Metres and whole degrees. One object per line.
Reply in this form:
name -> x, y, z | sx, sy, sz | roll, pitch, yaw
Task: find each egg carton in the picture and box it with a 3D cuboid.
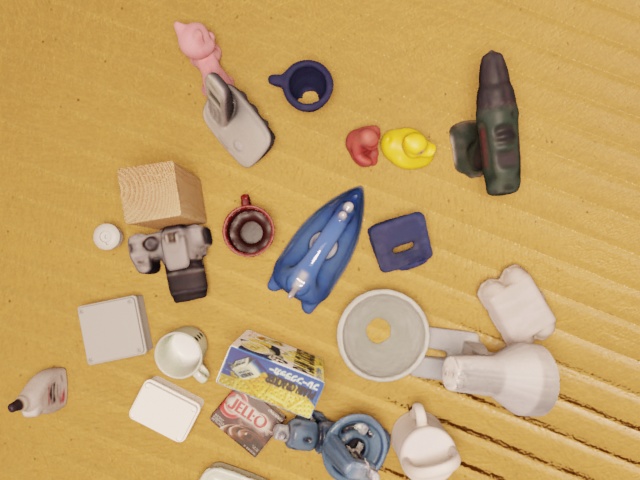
egg carton -> 0.364, 0.127, 1.059 | 0.107, 0.069, 0.150 | -31, 89, -2

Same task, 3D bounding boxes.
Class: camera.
camera -> -0.265, 0.046, 1.038 | 0.143, 0.100, 0.137 | -11, 88, -1

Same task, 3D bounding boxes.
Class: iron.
iron -> 0.009, 0.004, 1.022 | 0.118, 0.141, 0.258 | 32, 88, 1

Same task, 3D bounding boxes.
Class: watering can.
watering can -> 0.188, 0.375, 0.986 | 0.101, 0.194, 0.173 | -33, 89, -1

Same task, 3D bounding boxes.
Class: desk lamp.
desk lamp -> 0.273, 0.222, 0.983 | 0.203, 0.213, 0.118 | 7, 88, 0

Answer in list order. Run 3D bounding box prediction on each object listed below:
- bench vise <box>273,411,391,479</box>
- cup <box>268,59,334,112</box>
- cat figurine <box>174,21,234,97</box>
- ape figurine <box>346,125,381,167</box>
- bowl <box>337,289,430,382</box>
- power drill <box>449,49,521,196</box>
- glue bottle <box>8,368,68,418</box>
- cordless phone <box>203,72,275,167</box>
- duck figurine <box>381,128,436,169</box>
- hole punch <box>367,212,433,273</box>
bench vise -> 0.025, 0.365, 0.972 | 0.207, 0.219, 0.121 | -6, 88, -1
cup -> -0.035, -0.275, 1.054 | 0.117, 0.095, 0.092 | 9, 88, 0
cat figurine -> -0.213, -0.338, 1.043 | 0.067, 0.117, 0.128 | -25, 88, -1
ape figurine -> 0.085, -0.180, 1.054 | 0.076, 0.092, 0.078 | 37, 88, 1
bowl -> 0.113, 0.171, 1.052 | 0.167, 0.074, 0.167 | 0, 88, -1
power drill -> 0.289, -0.187, 0.999 | 0.075, 0.208, 0.230 | -10, 88, -1
glue bottle -> -0.490, 0.272, 0.991 | 0.037, 0.173, 0.078 | -5, 88, 0
cordless phone -> -0.149, -0.213, 1.006 | 0.094, 0.185, 0.147 | -42, 89, -2
duck figurine -> 0.166, -0.175, 1.058 | 0.104, 0.086, 0.077 | 18, 88, 0
hole punch -> 0.150, 0.006, 1.049 | 0.108, 0.091, 0.101 | -19, 88, -1
